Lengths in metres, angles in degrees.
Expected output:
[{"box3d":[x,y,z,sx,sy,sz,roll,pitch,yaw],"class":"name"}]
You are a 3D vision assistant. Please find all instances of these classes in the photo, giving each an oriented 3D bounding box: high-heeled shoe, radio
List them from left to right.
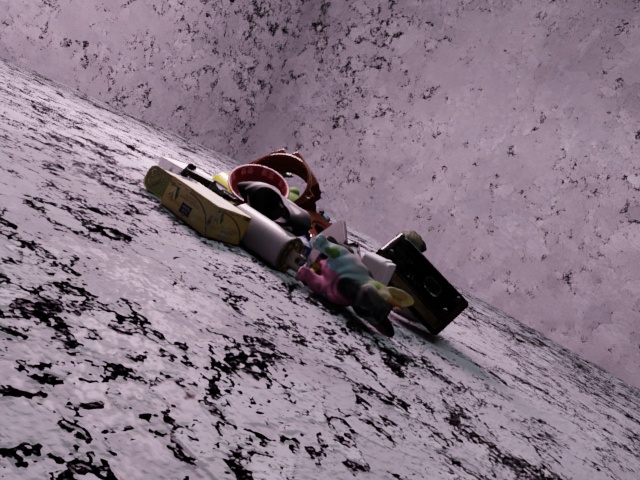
[{"box3d":[-0.117,-0.076,1.177,0.249,0.086,0.145,28,4,22],"class":"high-heeled shoe"},{"box3d":[0.220,0.099,1.210,0.230,0.073,0.131,47,-17,12],"class":"radio"}]

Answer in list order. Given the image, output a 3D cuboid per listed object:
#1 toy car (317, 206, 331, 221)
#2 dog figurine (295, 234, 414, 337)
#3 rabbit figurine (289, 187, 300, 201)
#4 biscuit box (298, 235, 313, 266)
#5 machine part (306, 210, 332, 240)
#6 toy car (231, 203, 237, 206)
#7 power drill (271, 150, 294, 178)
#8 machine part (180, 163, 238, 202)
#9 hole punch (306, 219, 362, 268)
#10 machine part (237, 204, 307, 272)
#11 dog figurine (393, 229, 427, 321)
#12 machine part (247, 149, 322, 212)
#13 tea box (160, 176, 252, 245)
[{"box3d":[-0.036,-0.069,1.822,0.109,0.103,0.161,32,-3,11],"class":"toy car"},{"box3d":[0.071,0.090,1.031,0.219,0.108,0.191,34,5,15],"class":"dog figurine"},{"box3d":[-0.144,-0.109,1.608,0.170,0.159,0.121,5,28,-33],"class":"rabbit figurine"},{"box3d":[-0.068,0.012,1.234,0.059,0.062,0.203,26,6,-13],"class":"biscuit box"},{"box3d":[-0.003,-0.004,1.400,0.179,0.056,0.179,36,23,-18],"class":"machine part"},{"box3d":[-0.210,-0.062,1.276,0.089,0.053,0.202,22,1,22],"class":"toy car"},{"box3d":[-0.196,-0.181,1.660,0.086,0.207,0.231,54,9,33],"class":"power drill"},{"box3d":[-0.257,-0.131,1.233,0.139,0.039,0.084,32,7,19],"class":"machine part"},{"box3d":[0.033,0.033,1.213,0.092,0.116,0.142,47,23,-30],"class":"hole punch"},{"box3d":[-0.117,-0.007,1.111,0.243,0.079,0.079,33,8,34],"class":"machine part"},{"box3d":[0.232,0.087,1.322,0.172,0.190,0.121,30,7,9],"class":"dog figurine"},{"box3d":[-0.114,-0.143,1.493,0.201,0.201,0.087,59,-13,28],"class":"machine part"},{"box3d":[-0.234,-0.061,1.094,0.170,0.068,0.098,31,6,38],"class":"tea box"}]
